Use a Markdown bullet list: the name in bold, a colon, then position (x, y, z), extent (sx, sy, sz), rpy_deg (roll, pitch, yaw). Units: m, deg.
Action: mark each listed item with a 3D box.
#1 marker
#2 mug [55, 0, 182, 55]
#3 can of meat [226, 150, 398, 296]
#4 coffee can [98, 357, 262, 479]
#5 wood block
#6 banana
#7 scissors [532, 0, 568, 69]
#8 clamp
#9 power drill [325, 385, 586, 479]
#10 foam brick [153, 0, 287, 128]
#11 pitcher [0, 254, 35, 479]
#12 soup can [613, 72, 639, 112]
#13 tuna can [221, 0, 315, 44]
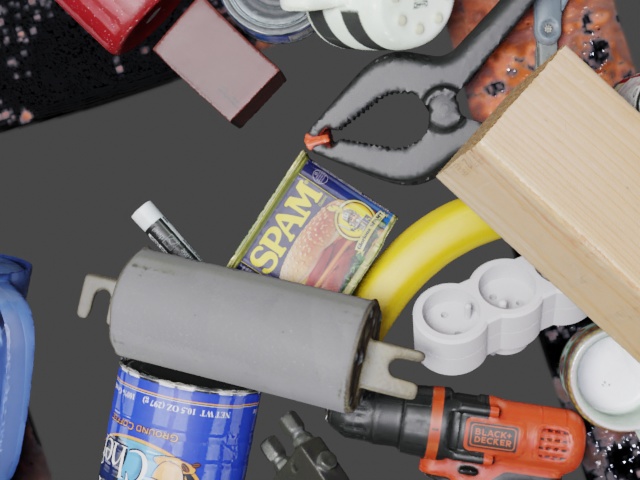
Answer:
- **marker**: position (-0.091, 0.022, 0.781), extent (0.020, 0.020, 0.121), rpy_deg (-42, 90, 3)
- **mug**: position (-0.136, -0.191, 0.749), extent (0.081, 0.093, 0.117), rpy_deg (45, 57, -4)
- **can of meat**: position (-0.005, 0.001, 0.758), extent (0.084, 0.057, 0.102), rpy_deg (33, 94, -2)
- **coffee can**: position (-0.102, 0.160, 0.745), extent (0.103, 0.103, 0.140), rpy_deg (11, 92, 2)
- **wood block**: position (0.188, -0.012, 0.679), extent (0.206, 0.090, 0.090), rpy_deg (42, 74, -1)
- **banana**: position (0.079, 0.021, 0.763), extent (0.198, 0.037, 0.069), rpy_deg (-34, 90, 4)
- **scissors**: position (0.180, -0.162, 0.762), extent (0.096, 0.016, 0.202), rpy_deg (-14, 92, 5)
- **clamp**: position (0.091, -0.104, 0.754), extent (0.210, 0.036, 0.164), rpy_deg (-6, 93, 8)
- **power drill**: position (0.087, 0.198, 0.759), extent (0.184, 0.057, 0.188), rpy_deg (7, 93, 6)
- **foam brick**: position (-0.071, -0.125, 0.759), extent (0.078, 0.051, 0.053), rpy_deg (44, 94, 1)
- **pitcher**: position (-0.268, 0.127, 0.736), extent (0.145, 0.149, 0.243), rpy_deg (4, 96, -9)
- **soup can**: position (0.234, -0.085, 0.719), extent (0.068, 0.102, 0.068), rpy_deg (0, 92, 2)
- **tuna can**: position (-0.030, -0.185, 0.763), extent (0.086, 0.033, 0.086), rpy_deg (0, 92, 3)
